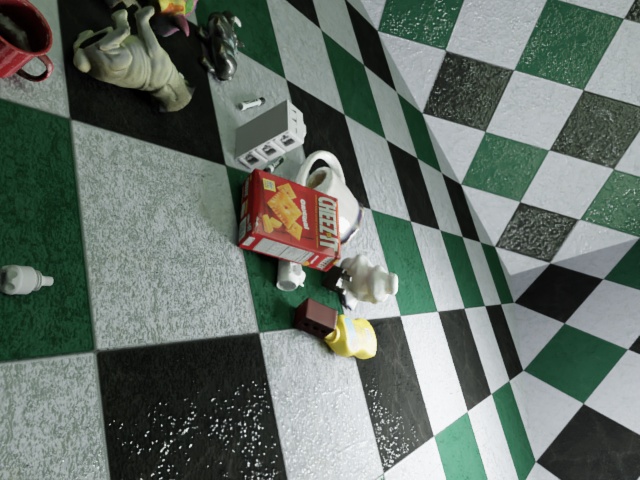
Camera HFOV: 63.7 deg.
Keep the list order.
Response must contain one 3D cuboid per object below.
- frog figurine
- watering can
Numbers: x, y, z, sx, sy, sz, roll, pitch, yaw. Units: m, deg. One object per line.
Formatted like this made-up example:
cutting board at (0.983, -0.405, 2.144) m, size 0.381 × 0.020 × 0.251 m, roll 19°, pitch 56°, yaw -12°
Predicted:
frog figurine at (0.121, 0.098, 1.295) m, size 0.124 × 0.158 × 0.137 m, roll -27°, pitch 95°, yaw -63°
watering can at (0.004, -0.064, 1.281) m, size 0.221 × 0.103 × 0.356 m, roll 45°, pitch 47°, yaw -32°
